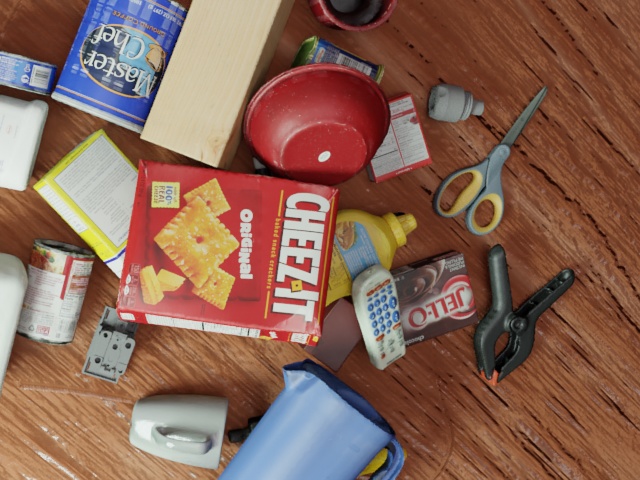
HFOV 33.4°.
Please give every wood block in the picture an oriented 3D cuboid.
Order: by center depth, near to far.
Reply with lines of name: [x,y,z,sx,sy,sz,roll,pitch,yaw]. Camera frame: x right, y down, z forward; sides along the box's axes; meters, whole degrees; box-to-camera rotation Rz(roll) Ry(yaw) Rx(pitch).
wood block: [-0.107,-0.187,1.152,0.091,0.090,0.206,21,92,3]

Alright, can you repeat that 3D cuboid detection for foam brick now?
foam brick: [0.016,0.106,1.249,0.053,0.051,0.078,38,88,-14]

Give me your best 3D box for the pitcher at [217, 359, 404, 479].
pitcher: [-0.029,0.270,1.201,0.149,0.145,0.243,40,92,25]

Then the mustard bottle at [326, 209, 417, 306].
mustard bottle: [0.022,0.019,1.197,0.191,0.058,0.096,-27,103,-9]

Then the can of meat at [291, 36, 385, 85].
can of meat: [0.015,-0.184,1.185,0.084,0.102,0.057,24,91,-13]

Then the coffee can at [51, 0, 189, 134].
coffee can: [-0.211,-0.196,1.130,0.102,0.103,0.140,21,92,-15]

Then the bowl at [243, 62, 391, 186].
bowl: [0.000,-0.108,1.135,0.162,0.055,0.162,-5,136,-5]

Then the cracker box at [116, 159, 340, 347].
cracker box: [-0.095,0.014,1.117,0.213,0.072,0.164,8,76,-2]

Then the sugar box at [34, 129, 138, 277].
sugar box: [-0.216,-0.026,1.168,0.176,0.048,0.093,51,59,-16]

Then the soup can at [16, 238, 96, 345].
soup can: [-0.290,0.056,1.163,0.068,0.068,0.102,14,95,-14]

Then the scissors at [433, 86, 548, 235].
scissors: [0.225,-0.087,1.290,0.201,0.016,0.096,-40,105,-5]

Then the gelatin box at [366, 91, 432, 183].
gelatin box: [0.082,-0.120,1.245,0.073,0.030,0.089,-21,103,-9]

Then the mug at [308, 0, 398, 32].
mug: [0.021,-0.278,1.183,0.117,0.081,0.093,10,95,-14]

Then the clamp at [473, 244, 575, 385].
clamp: [0.228,0.089,1.301,0.120,0.039,0.171,27,91,-15]

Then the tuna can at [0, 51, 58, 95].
tuna can: [-0.320,-0.178,1.116,0.086,0.086,0.034,13,96,-14]

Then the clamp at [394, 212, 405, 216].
clamp: [-0.008,0.002,1.237,0.164,0.036,0.210,33,88,-15]

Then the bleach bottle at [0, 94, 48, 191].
bleach bottle: [-0.420,-0.129,1.113,0.250,0.068,0.102,15,93,-12]

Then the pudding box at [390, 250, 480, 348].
pudding box: [0.126,0.071,1.276,0.113,0.039,0.090,-17,102,-10]

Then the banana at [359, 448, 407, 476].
banana: [0.011,0.291,1.282,0.197,0.037,0.069,-34,122,-5]

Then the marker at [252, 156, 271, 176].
marker: [-0.071,-0.114,1.216,0.020,0.020,0.121,-11,100,-11]
